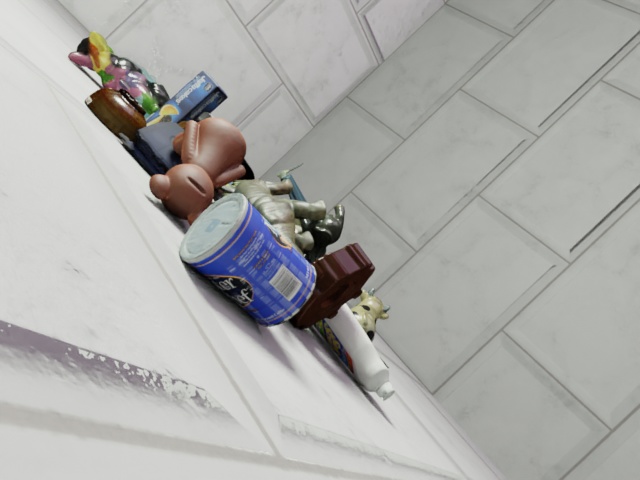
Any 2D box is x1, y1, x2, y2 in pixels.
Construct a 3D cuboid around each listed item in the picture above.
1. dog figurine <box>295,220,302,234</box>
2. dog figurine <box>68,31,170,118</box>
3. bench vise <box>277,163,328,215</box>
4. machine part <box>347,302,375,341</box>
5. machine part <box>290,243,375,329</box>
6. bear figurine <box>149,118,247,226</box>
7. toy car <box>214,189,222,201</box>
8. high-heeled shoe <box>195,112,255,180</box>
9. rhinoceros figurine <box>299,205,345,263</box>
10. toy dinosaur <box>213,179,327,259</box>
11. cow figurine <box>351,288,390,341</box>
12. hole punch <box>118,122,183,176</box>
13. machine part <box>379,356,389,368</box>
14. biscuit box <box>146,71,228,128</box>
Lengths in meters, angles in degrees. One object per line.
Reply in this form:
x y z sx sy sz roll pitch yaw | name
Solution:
-0.067 0.029 1.290 0.190 0.121 0.172 99 -24 -51 | dog figurine
-0.475 -0.384 1.266 0.192 0.108 0.219 50 6 30 | dog figurine
-0.053 -0.090 1.520 0.240 0.129 0.223 64 -9 -3 | bench vise
0.068 0.207 1.361 0.243 0.079 0.079 48 -1 -37 | machine part
0.014 0.082 0.920 0.056 0.179 0.179 51 2 21 | machine part
-0.192 -0.096 0.832 0.120 0.196 0.132 38 -37 -21 | bear figurine
-0.215 -0.076 1.293 0.202 0.053 0.089 51 -3 20 | toy car
-0.192 -0.169 1.077 0.145 0.086 0.249 36 -5 -5 | high-heeled shoe
-0.002 -0.003 1.091 0.190 0.073 0.112 131 -44 -64 | rhinoceros figurine
-0.097 -0.033 0.955 0.198 0.105 0.472 1 21 -29 | toy dinosaur
0.088 0.173 1.164 0.085 0.127 0.195 49 7 3 | cow figurine
-0.262 -0.146 0.936 0.142 0.092 0.116 50 4 1 | hole punch
0.122 0.294 1.319 0.084 0.039 0.138 40 -2 35 | machine part
-0.297 -0.271 1.156 0.059 0.202 0.062 49 2 17 | biscuit box
